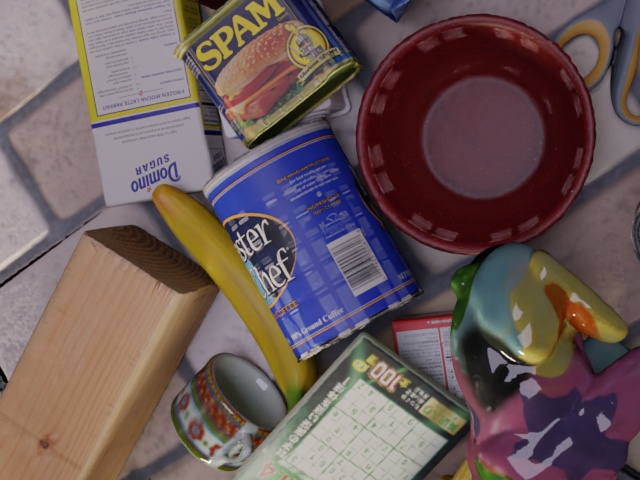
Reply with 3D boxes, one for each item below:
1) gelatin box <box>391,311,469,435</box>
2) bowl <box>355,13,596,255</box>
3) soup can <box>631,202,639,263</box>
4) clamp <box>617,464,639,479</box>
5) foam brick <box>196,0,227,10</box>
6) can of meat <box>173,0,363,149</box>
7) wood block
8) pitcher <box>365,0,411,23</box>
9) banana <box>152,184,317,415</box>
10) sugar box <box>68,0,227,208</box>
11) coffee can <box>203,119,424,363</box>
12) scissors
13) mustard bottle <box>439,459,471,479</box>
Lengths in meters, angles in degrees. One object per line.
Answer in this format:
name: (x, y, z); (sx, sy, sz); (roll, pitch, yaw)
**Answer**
gelatin box: (0.095, 0.096, 0.768); (0.073, 0.030, 0.089); (-8, 92, 16)
bowl: (0.109, -0.072, 0.738); (0.162, 0.055, 0.162); (1, 94, 17)
soup can: (0.234, -0.006, 0.680); (0.069, 0.102, 0.068); (1, 94, 16)
clamp: (0.280, 0.189, 0.715); (0.120, 0.039, 0.171); (-36, 87, 21)
foam brick: (-0.060, -0.198, 0.770); (0.051, 0.078, 0.053); (-15, 91, 16)
can of meat: (-0.034, -0.123, 0.726); (0.102, 0.057, 0.084); (-37, 86, 16)
wood block: (-0.171, 0.100, 0.819); (0.091, 0.090, 0.206); (32, 102, 11)
pitcher: (0.063, -0.282, 0.709); (0.149, 0.145, 0.243); (37, 100, -2)
banana: (-0.054, 0.039, 0.789); (0.037, 0.069, 0.198); (-36, 82, 7)
sugar box: (-0.130, -0.119, 0.814); (0.093, 0.048, 0.176); (-8, 95, 17)
coffee can: (-0.005, 0.001, 0.754); (0.103, 0.102, 0.140); (-31, 85, 17)
scissors: (0.203, -0.178, 0.723); (0.096, 0.016, 0.202); (2, 94, 17)
mustard bottle: (0.078, 0.244, 0.761); (0.096, 0.058, 0.192); (18, 100, -17)
